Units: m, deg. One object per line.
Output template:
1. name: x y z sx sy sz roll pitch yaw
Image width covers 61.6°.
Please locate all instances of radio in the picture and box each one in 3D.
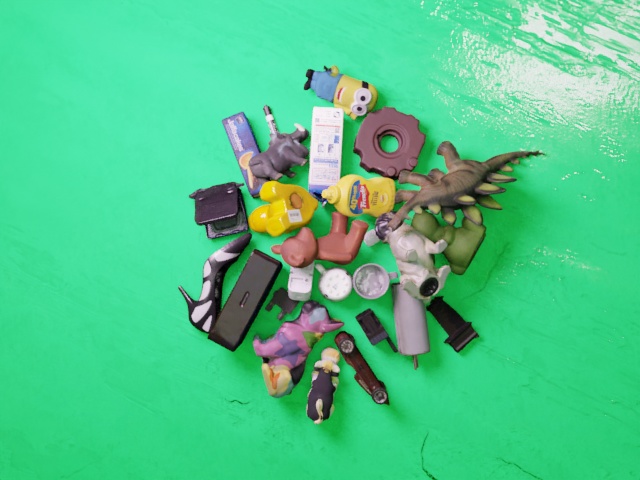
1. radio: -0.169 0.136 1.250 0.073 0.131 0.229 29 88 1

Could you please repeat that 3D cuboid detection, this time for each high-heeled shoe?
1. high-heeled shoe: -0.225 0.106 1.280 0.249 0.086 0.145 -40 90 3

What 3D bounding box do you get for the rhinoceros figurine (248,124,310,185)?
1. rhinoceros figurine: -0.090 -0.200 1.269 0.112 0.073 0.190 46 57 1

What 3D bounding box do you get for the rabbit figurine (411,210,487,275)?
1. rabbit figurine: 0.289 0.000 1.282 0.170 0.121 0.159 29 95 19

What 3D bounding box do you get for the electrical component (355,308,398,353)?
1. electrical component: 0.134 0.222 1.275 0.048 0.075 0.119 -31 90 -2

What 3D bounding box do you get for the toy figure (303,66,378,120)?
1. toy figure: 0.054 -0.365 1.300 0.180 0.082 0.089 24 59 8

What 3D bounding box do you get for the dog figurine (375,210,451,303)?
1. dog figurine: 0.197 0.036 1.232 0.121 0.191 0.172 -6 114 -22

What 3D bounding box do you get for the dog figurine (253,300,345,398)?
1. dog figurine: -0.040 0.249 1.259 0.219 0.108 0.191 -19 86 -3

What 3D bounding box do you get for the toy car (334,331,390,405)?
1. toy car: 0.098 0.304 1.263 0.053 0.089 0.202 -33 89 -2

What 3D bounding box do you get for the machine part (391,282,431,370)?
1. machine part: 0.215 0.183 1.274 0.079 0.079 0.243 -7 86 0

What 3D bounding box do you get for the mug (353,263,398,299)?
1. mug: 0.125 0.091 1.264 0.110 0.107 0.080 -19 89 -5

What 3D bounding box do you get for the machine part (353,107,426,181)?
1. machine part: 0.169 -0.235 1.306 0.179 0.056 0.179 0 86 1

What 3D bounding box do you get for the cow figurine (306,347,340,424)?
1. cow figurine: 0.007 0.338 1.257 0.068 0.098 0.167 9 87 7

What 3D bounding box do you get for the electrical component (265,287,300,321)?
1. electrical component: -0.086 0.146 1.304 0.063 0.021 0.094 38 88 2

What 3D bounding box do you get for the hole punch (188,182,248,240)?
1. hole punch: -0.236 -0.070 1.291 0.142 0.092 0.116 -14 56 8

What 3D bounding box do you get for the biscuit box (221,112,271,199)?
1. biscuit box: -0.174 -0.205 1.303 0.063 0.059 0.202 -22 87 -1

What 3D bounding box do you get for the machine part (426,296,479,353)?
1. machine part: 0.314 0.199 1.293 0.084 0.039 0.139 -38 89 4

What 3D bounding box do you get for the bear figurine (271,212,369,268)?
1. bear figurine: -0.003 0.000 1.235 0.196 0.120 0.131 6 105 -35

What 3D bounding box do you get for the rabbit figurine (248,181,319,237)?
1. rabbit figurine: -0.096 -0.069 1.261 0.162 0.173 0.122 -21 87 -45

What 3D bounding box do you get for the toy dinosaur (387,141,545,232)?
1. toy dinosaur: 0.335 -0.133 1.240 0.471 0.105 0.199 -34 57 -27
